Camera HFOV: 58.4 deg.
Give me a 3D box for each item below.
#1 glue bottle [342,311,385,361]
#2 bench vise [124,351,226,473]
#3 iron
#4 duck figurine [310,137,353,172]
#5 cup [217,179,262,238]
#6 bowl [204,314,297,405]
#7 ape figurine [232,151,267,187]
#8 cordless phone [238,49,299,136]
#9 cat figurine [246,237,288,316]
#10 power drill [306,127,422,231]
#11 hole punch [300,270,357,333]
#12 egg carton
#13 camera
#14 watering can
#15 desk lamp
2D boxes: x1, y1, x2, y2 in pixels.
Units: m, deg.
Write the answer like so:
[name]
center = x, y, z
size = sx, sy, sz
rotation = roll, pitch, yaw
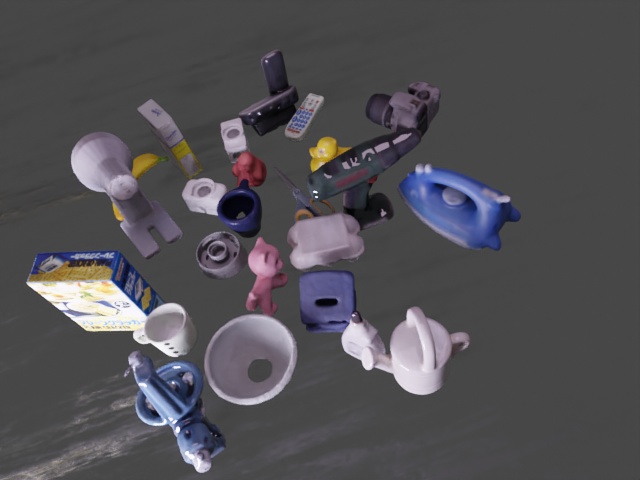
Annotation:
[glue bottle]
center = 0.070, 0.161, 0.977
size = 0.078, 0.173, 0.037
rotation = 22, 65, 22
[bench vise]
center = -0.229, 0.266, 0.936
size = 0.206, 0.220, 0.122
rotation = 33, 69, 26
[iron]
center = 0.257, -0.089, 1.118
size = 0.257, 0.142, 0.119
rotation = 29, 67, 24
[duck figurine]
center = 0.025, -0.190, 1.253
size = 0.104, 0.086, 0.077
rotation = -11, 57, 3
[cup]
center = -0.157, -0.059, 1.198
size = 0.091, 0.095, 0.118
rotation = -1, 59, 10
[bowl]
center = -0.118, 0.222, 1.030
size = 0.167, 0.075, 0.167
rotation = -4, 58, 7
[ape figurine]
center = -0.156, -0.160, 1.261
size = 0.076, 0.092, 0.077
rotation = -40, 61, -15
[cordless phone]
center = -0.129, -0.345, 1.315
size = 0.148, 0.185, 0.094
rotation = -33, 59, -11
[cat figurine]
center = -0.109, 0.065, 1.100
size = 0.067, 0.118, 0.128
rotation = 9, 61, 15
[power drill]
center = 0.092, -0.113, 1.121
size = 0.229, 0.209, 0.075
rotation = -21, 57, -3
[hole punch]
center = 0.018, 0.115, 1.063
size = 0.108, 0.091, 0.101
rotation = -4, 58, 8
[egg carton]
center = 0.011, 0.004, 1.145
size = 0.150, 0.069, 0.107
rotation = -13, 57, 2
[camera]
center = 0.181, -0.299, 1.284
size = 0.136, 0.101, 0.143
rotation = 26, 66, 23
[watering can]
center = 0.158, 0.181, 0.937
size = 0.173, 0.194, 0.100
rotation = -33, 59, -11
[desk lamp]
center = -0.403, -0.100, 1.194
size = 0.118, 0.214, 0.202
rotation = -38, 60, -14
